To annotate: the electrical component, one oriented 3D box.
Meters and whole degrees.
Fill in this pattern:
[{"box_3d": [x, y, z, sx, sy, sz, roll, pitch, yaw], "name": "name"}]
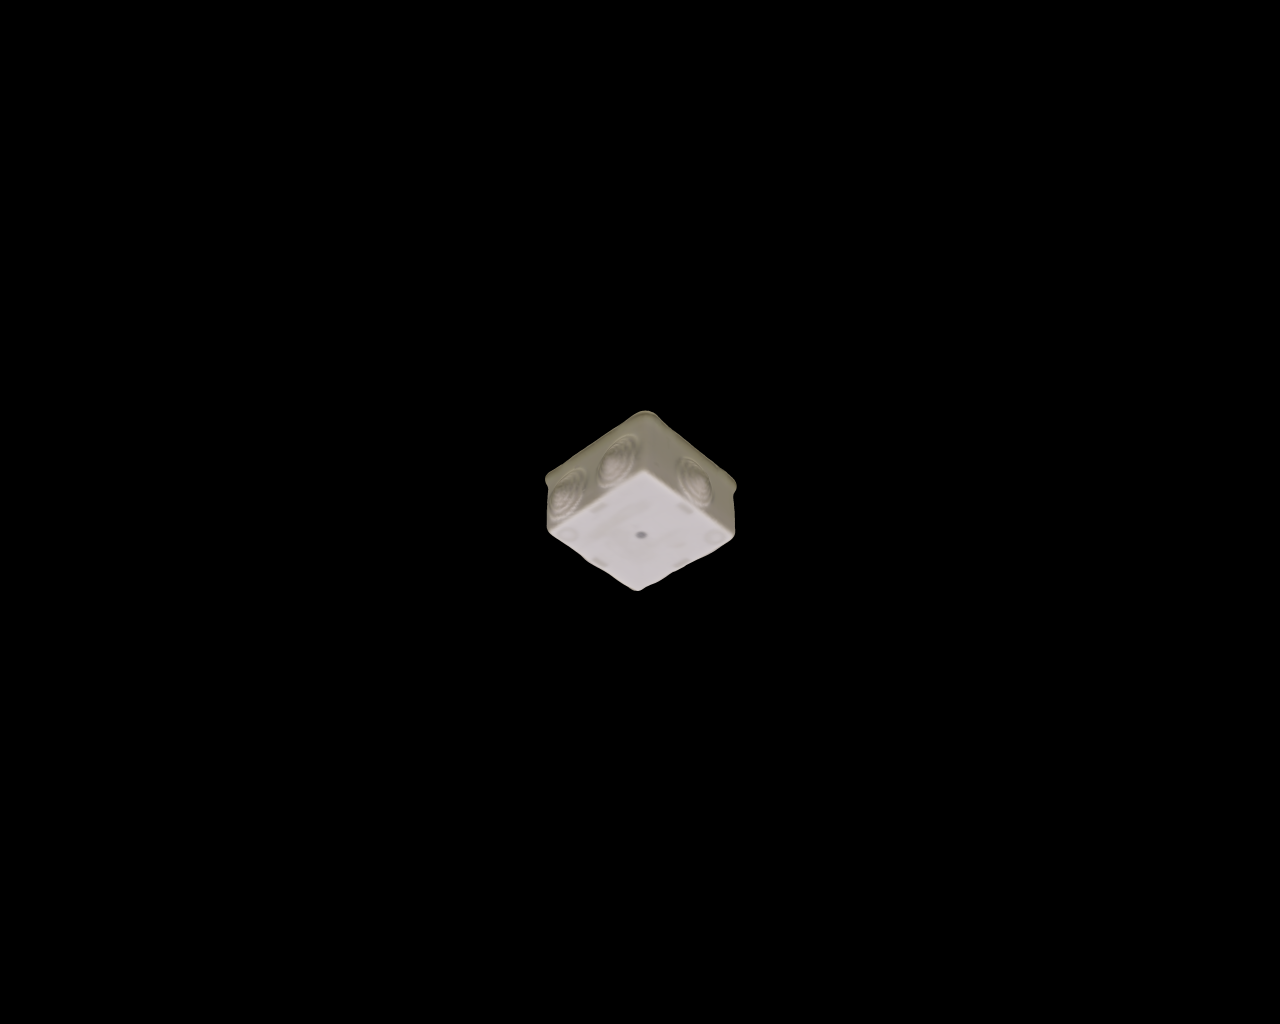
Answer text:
[{"box_3d": [0.001, -0.003, 0.650, 0.099, 0.048, 0.099, -31, -50, 30], "name": "electrical component"}]
